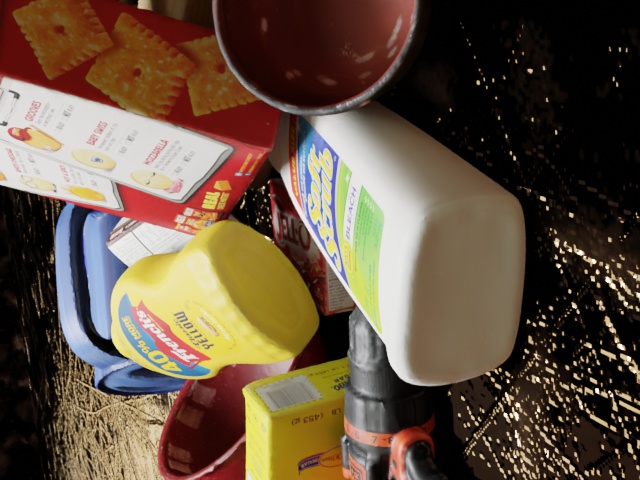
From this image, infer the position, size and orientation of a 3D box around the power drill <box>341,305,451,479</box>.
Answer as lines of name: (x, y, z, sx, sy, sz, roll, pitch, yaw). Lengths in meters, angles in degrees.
power drill: (0.067, 0.134, 0.556, 0.188, 0.057, 0.184, -140, 41, -62)

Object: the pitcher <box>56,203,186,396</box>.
pitcher: (-0.146, 0.003, 0.902, 0.149, 0.145, 0.243, 102, 157, -70)

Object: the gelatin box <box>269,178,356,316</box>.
gelatin box: (-0.005, 0.001, 0.706, 0.089, 0.030, 0.073, -147, 50, -61)

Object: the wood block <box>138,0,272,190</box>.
wood block: (-0.073, -0.129, 0.736, 0.206, 0.090, 0.090, 109, 144, -50)

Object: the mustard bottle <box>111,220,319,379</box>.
mustard bottle: (-0.090, 0.051, 0.728, 0.096, 0.058, 0.192, 49, 143, -17)

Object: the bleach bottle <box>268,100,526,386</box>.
bleach bottle: (0.021, -0.027, 0.591, 0.251, 0.068, 0.102, -132, 38, -57)

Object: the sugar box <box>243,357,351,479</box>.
sugar box: (0.000, 0.164, 0.684, 0.048, 0.093, 0.176, -137, 41, -55)

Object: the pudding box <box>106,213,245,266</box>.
pudding box: (-0.087, 0.013, 0.772, 0.113, 0.039, 0.090, 42, 138, -18)

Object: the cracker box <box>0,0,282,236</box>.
cracker box: (-0.141, -0.079, 0.629, 0.164, 0.213, 0.072, 133, 151, -66)

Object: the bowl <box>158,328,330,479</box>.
bowl: (-0.043, 0.114, 0.753, 0.055, 0.162, 0.162, 39, 170, -21)

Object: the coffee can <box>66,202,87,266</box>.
coffee can: (-0.207, -0.025, 1.098, 0.103, 0.102, 0.140, 168, 91, -69)
